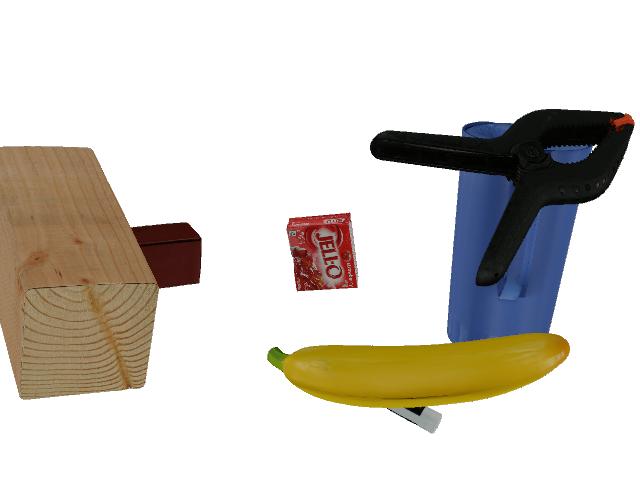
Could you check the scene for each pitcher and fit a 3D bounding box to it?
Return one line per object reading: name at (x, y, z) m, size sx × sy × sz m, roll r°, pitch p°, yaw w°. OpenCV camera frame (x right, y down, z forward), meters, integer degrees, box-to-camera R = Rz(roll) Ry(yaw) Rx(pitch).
pitcher at (0.200, 0.003, 1.119) m, size 0.148 × 0.243 × 0.145 m, roll -10°, pitch 23°, yaw -40°

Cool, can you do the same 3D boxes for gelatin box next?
gelatin box at (0.003, 0.014, 1.244) m, size 0.073 × 0.089 × 0.030 m, roll -4°, pitch 28°, yaw 8°

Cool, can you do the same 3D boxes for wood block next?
wood block at (-0.194, 0.015, 0.793) m, size 0.090 × 0.091 × 0.206 m, roll -2°, pitch 31°, yaw -25°

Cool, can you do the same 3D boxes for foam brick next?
foam brick at (-0.167, 0.016, 1.103) m, size 0.078 × 0.051 × 0.053 m, roll -6°, pitch 22°, yaw -20°

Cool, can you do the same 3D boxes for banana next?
banana at (0.062, 0.078, 0.672) m, size 0.198 × 0.037 × 0.069 m, roll 0°, pitch 25°, yaw 2°

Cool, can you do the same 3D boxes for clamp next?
clamp at (0.164, -0.048, 0.837) m, size 0.209 × 0.165 × 0.036 m, roll -15°, pitch -37°, yaw -15°

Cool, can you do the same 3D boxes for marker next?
marker at (0.049, 0.133, 0.935) m, size 0.121 × 0.020 × 0.020 m, roll 26°, pitch 8°, yaw 17°
